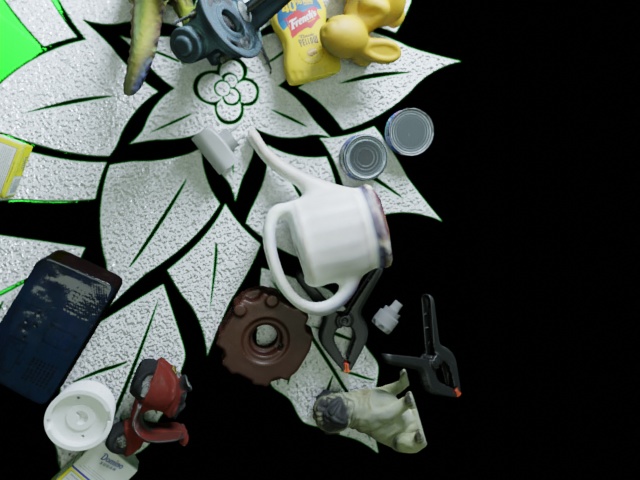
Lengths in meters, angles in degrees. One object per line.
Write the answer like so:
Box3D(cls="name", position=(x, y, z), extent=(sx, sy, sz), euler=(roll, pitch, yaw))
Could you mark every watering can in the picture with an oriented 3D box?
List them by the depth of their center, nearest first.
Box3D(cls="watering can", position=(0.003, -0.046, 0.907), extent=(0.225, 0.104, 0.348), euler=(-14, 90, -9))

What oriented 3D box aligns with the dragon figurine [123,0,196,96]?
Box3D(cls="dragon figurine", position=(-0.281, -0.459, 0.820), extent=(0.243, 0.122, 0.411), euler=(34, 89, 5))
